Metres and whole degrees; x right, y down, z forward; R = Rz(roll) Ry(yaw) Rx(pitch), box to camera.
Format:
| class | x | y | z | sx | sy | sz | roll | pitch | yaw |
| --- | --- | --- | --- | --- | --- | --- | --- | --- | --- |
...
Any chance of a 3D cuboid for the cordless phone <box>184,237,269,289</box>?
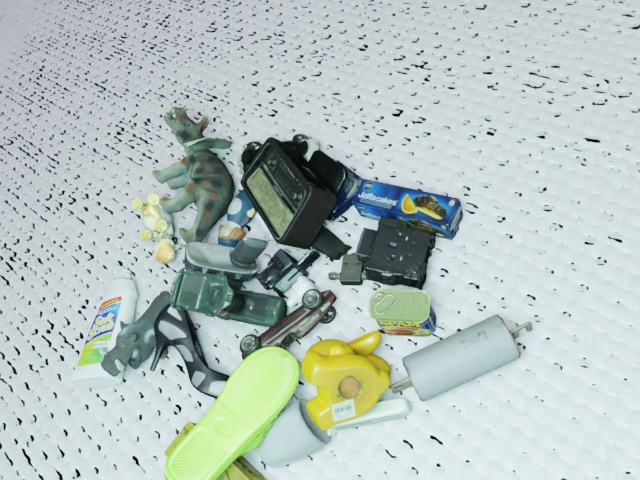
| class | x | y | z | sx | sy | sz | roll | pitch | yaw |
| --- | --- | --- | --- | --- | --- | --- | --- | --- | --- |
| cordless phone | -0.180 | 0.028 | 1.028 | 0.146 | 0.184 | 0.089 | 12 | 69 | -18 |

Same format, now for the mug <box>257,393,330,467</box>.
| class | x | y | z | sx | sy | sz | roll | pitch | yaw |
| --- | --- | --- | --- | --- | --- | --- | --- | --- | --- |
| mug | -0.055 | 0.315 | 0.887 | 0.107 | 0.080 | 0.110 | -39 | 58 | 8 |

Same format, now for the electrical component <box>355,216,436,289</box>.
| class | x | y | z | sx | sy | sz | roll | pitch | yaw |
| --- | --- | --- | --- | --- | --- | --- | --- | --- | --- |
| electrical component | 0.135 | 0.023 | 0.978 | 0.134 | 0.058 | 0.115 | 11 | 63 | 15 |

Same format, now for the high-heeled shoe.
| class | x | y | z | sx | sy | sz | roll | pitch | yaw |
| --- | --- | --- | --- | --- | --- | --- | --- | --- | --- |
| high-heeled shoe | -0.206 | 0.207 | 0.997 | 0.249 | 0.086 | 0.145 | 17 | 70 | 14 |

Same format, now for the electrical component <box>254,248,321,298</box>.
| class | x | y | z | sx | sy | sz | roll | pitch | yaw |
| --- | --- | --- | --- | --- | --- | --- | --- | --- | --- |
| electrical component | -0.060 | 0.052 | 1.038 | 0.119 | 0.074 | 0.048 | -46 | 55 | 5 |

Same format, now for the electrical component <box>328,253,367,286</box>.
| class | x | y | z | sx | sy | sz | roll | pitch | yaw |
| --- | --- | --- | --- | --- | --- | --- | --- | --- | --- |
| electrical component | 0.063 | 0.055 | 1.024 | 0.094 | 0.021 | 0.063 | -2 | 60 | 19 |

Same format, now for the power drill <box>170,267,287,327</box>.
| class | x | y | z | sx | sy | sz | roll | pitch | yaw |
| --- | --- | --- | --- | --- | --- | --- | --- | --- | --- |
| power drill | -0.190 | 0.111 | 0.987 | 0.232 | 0.207 | 0.086 | 9 | 72 | 19 |

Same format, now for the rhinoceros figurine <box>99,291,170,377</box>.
| class | x | y | z | sx | sy | sz | roll | pitch | yaw |
| --- | --- | --- | --- | --- | --- | --- | --- | --- | --- |
| rhinoceros figurine | -0.347 | 0.189 | 1.063 | 0.073 | 0.112 | 0.190 | 28 | 67 | 31 |

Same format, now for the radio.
| class | x | y | z | sx | sy | sz | roll | pitch | yaw |
| --- | --- | --- | --- | --- | --- | --- | --- | --- | --- |
| radio | -0.067 | -0.099 | 1.077 | 0.131 | 0.073 | 0.230 | -55 | 45 | 20 |

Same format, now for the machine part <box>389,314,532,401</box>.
| class | x | y | z | sx | sy | sz | roll | pitch | yaw |
| --- | --- | --- | --- | --- | --- | --- | --- | --- | --- |
| machine part | 0.221 | 0.185 | 0.847 | 0.243 | 0.079 | 0.079 | -26 | 55 | 7 |

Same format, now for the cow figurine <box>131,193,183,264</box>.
| class | x | y | z | sx | sy | sz | roll | pitch | yaw |
| --- | --- | --- | --- | --- | --- | --- | --- | --- | --- |
| cow figurine | -0.360 | -0.017 | 1.211 | 0.068 | 0.098 | 0.167 | -22 | 74 | 3 |

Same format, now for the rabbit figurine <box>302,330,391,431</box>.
| class | x | y | z | sx | sy | sz | roll | pitch | yaw |
| --- | --- | --- | --- | --- | --- | --- | --- | --- | --- |
| rabbit figurine | 0.034 | 0.204 | 0.884 | 0.162 | 0.121 | 0.173 | -21 | 12 | -14 |

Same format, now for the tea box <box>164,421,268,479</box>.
| class | x | y | z | sx | sy | sz | roll | pitch | yaw |
| --- | --- | --- | --- | --- | --- | --- | --- | --- | --- |
| tea box | -0.162 | 0.380 | 0.881 | 0.170 | 0.098 | 0.068 | 28 | 74 | 34 |

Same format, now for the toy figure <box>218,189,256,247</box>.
| class | x | y | z | sx | sy | sz | roll | pitch | yaw |
| --- | --- | --- | --- | --- | --- | --- | --- | --- | --- |
| toy figure | -0.183 | -0.036 | 1.162 | 0.064 | 0.058 | 0.154 | -16 | 47 | 62 |

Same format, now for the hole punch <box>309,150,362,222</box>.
| class | x | y | z | sx | sy | sz | roll | pitch | yaw |
| --- | --- | --- | --- | --- | --- | --- | --- | --- | --- |
| hole punch | 0.023 | -0.109 | 1.111 | 0.142 | 0.092 | 0.115 | 42 | 111 | 33 |

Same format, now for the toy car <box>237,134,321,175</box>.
| class | x | y | z | sx | sy | sz | roll | pitch | yaw |
| --- | --- | --- | --- | --- | --- | --- | --- | --- | --- |
| toy car | -0.095 | -0.187 | 1.214 | 0.202 | 0.056 | 0.073 | -5 | 66 | 21 |

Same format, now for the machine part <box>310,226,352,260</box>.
| class | x | y | z | sx | sy | sz | roll | pitch | yaw |
| --- | --- | --- | --- | --- | --- | --- | --- | --- | --- |
| machine part | -0.002 | -0.003 | 1.078 | 0.139 | 0.039 | 0.084 | 30 | 68 | 35 |

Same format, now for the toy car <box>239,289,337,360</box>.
| class | x | y | z | sx | sy | sz | roll | pitch | yaw |
| --- | --- | --- | --- | --- | --- | --- | --- | --- | --- |
| toy car | -0.052 | 0.162 | 0.969 | 0.202 | 0.089 | 0.053 | -35 | 52 | -1 |

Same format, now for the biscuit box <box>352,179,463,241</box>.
| class | x | y | z | sx | sy | sz | roll | pitch | yaw |
| --- | --- | --- | --- | --- | --- | --- | --- | --- | --- |
| biscuit box | 0.165 | -0.061 | 1.027 | 0.203 | 0.059 | 0.063 | 16 | 69 | 30 |

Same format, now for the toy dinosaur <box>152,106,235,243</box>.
| class | x | y | z | sx | sy | sz | roll | pitch | yaw |
| --- | --- | --- | --- | --- | --- | --- | --- | --- | --- |
| toy dinosaur | -0.262 | -0.125 | 1.216 | 0.192 | 0.131 | 0.405 | -29 | 61 | 5 |
